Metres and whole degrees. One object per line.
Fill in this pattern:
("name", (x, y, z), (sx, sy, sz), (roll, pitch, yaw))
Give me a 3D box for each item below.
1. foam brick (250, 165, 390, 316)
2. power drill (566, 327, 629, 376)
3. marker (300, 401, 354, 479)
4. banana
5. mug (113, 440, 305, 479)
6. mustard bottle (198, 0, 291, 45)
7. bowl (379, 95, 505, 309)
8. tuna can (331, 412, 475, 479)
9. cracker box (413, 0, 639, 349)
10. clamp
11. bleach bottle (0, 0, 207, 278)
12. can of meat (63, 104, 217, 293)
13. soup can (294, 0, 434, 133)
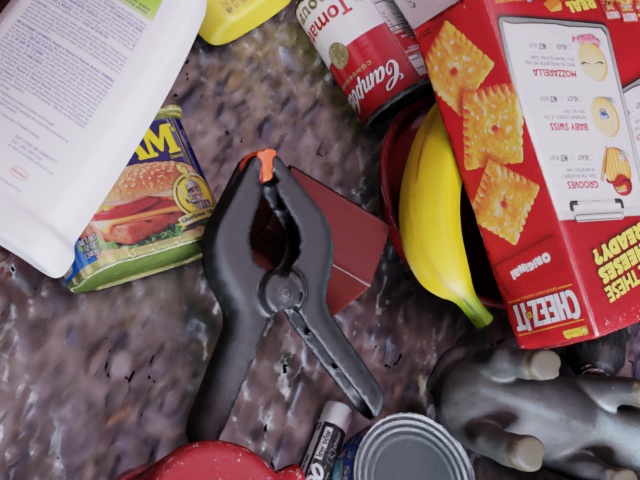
("foam brick", (-0.004, 0.001, 0.670), (0.078, 0.053, 0.051), (31, 55, -14))
("power drill", (0.256, 0.054, 0.781), (0.187, 0.057, 0.184), (28, 49, -16))
("marker", (-0.009, 0.148, 0.616), (0.020, 0.020, 0.121), (33, 54, -12))
("banana", (0.084, -0.040, 0.684), (0.069, 0.037, 0.197), (32, 54, -32))
("mug", (-0.056, 0.147, 0.550), (0.117, 0.082, 0.093), (-19, 77, -35))
("mustard bottle", (-0.100, -0.227, 0.726), (0.191, 0.058, 0.096), (49, 52, 0))
("bowl", (0.099, -0.019, 0.737), (0.161, 0.055, 0.162), (13, 61, -24))
("tuna can", (0.050, 0.149, 0.639), (0.086, 0.034, 0.086), (13, 61, -24))
("cracker box", (0.166, -0.053, 0.680), (0.163, 0.072, 0.214), (-14, 85, -37))
("clamp", (-0.034, 0.037, 0.604), (0.120, 0.039, 0.171), (-17, 93, -31))
("bleach bottle", (-0.107, -0.110, 0.561), (0.102, 0.068, 0.250), (33, 77, 1))
("can of meat", (-0.113, -0.023, 0.619), (0.101, 0.058, 0.084), (-18, 78, -35))
("soup can", (0.035, -0.136, 0.752), (0.068, 0.069, 0.102), (-25, 80, -36))
